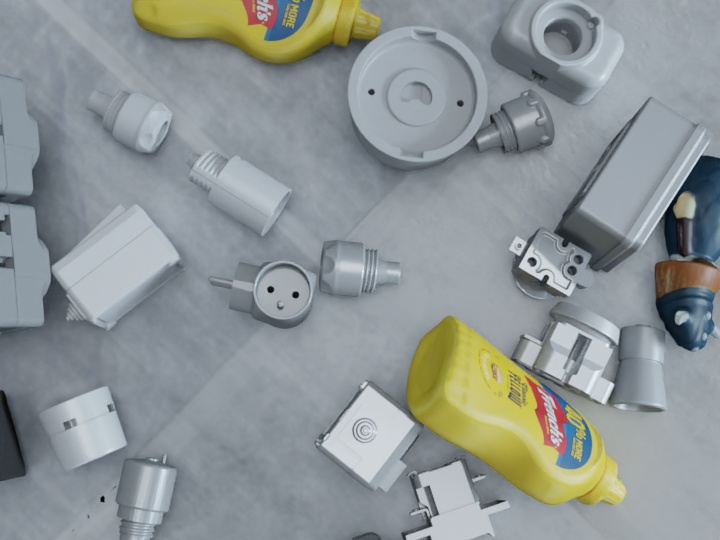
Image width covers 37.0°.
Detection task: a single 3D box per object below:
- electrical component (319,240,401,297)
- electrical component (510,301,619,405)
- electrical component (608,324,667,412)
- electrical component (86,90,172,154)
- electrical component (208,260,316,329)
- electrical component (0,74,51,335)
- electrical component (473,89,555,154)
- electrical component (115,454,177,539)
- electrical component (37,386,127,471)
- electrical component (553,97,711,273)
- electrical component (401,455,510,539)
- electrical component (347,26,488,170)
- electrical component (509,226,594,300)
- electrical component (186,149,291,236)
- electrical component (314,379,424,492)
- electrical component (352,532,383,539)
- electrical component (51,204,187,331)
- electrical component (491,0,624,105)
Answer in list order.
[{"bbox_3d":[0.000,0.000,0.837,0.062,0.043,0.043,5,81,-5],"label":"electrical component"},{"bbox_3d":[0.164,0.061,0.831,0.078,0.058,0.057,27,84,1],"label":"electrical component"},{"bbox_3d":[0.219,0.075,0.840,0.044,0.044,0.065,8,77,-2],"label":"electrical component"},{"bbox_3d":[-0.183,-0.121,0.844,0.062,0.043,0.043,26,81,1],"label":"electrical component"},{"bbox_3d":[-0.075,0.016,0.813,0.079,0.077,0.043,12,81,-1],"label":"electrical component"},{"bbox_3d":[-0.292,-0.043,0.792,0.105,0.060,0.186,-12,81,31],"label":"electrical component"},{"bbox_3d":[0.122,-0.113,0.861,0.062,0.048,0.048,-22,83,1],"label":"electrical component"},{"bbox_3d":[-0.163,0.175,0.803,0.040,0.040,0.078,11,82,-2],"label":"electrical component"},{"bbox_3d":[-0.206,0.119,0.802,0.055,0.055,0.047,-23,87,-6],"label":"electrical component"},{"bbox_3d":[0.204,-0.062,0.825,0.056,0.108,0.108,34,81,5],"label":"electrical component"},{"bbox_3d":[0.067,0.177,0.816,0.081,0.042,0.063,-18,80,-6],"label":"electrical component"},{"bbox_3d":[0.042,-0.131,0.850,0.108,0.060,0.108,0,82,-3],"label":"electrical component"},{"bbox_3d":[0.146,-0.003,0.839,0.066,0.055,0.048,30,81,1],"label":"electrical component"},{"bbox_3d":[-0.099,-0.066,0.841,0.081,0.043,0.043,32,81,2],"label":"electrical component"},{"bbox_3d":[0.009,0.124,0.792,0.061,0.096,0.061,38,82,2],"label":"electrical component"},{"bbox_3d":[0.002,0.228,0.796,0.078,0.057,0.058,-20,83,-6],"label":"electrical component"},{"bbox_3d":[-0.189,0.000,0.816,0.096,0.061,0.061,-38,86,-8],"label":"electrical component"},{"bbox_3d":[0.159,-0.181,0.865,0.095,0.059,0.053,30,81,1],"label":"electrical component"}]
